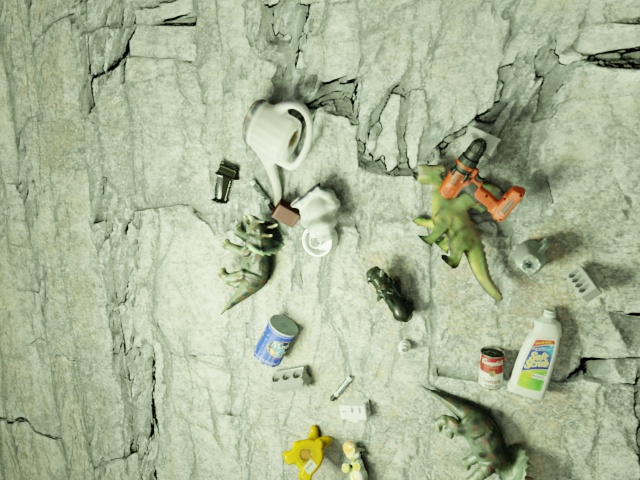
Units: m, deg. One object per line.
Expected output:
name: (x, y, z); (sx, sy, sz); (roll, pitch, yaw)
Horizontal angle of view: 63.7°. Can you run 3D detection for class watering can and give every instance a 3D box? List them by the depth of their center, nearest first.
watering can: (-0.146, -0.283, 1.579); (0.225, 0.105, 0.341); (34, 121, 13)

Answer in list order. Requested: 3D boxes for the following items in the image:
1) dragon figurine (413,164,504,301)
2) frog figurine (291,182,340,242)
dragon figurine: (0.408, -0.051, 1.409); (0.412, 0.123, 0.240); (42, 105, 7)
frog figurine: (0.005, -0.078, 1.548); (0.137, 0.122, 0.160); (-34, 88, 2)
